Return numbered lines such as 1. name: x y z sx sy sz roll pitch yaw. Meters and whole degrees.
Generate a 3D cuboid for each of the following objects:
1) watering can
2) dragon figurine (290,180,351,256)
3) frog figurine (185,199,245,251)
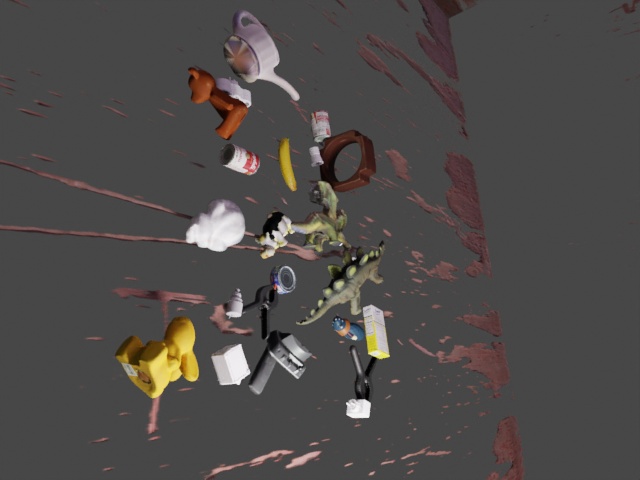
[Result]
1. watering can: -0.191 -0.584 1.694 0.343 0.103 0.229 58 38 -20
2. dragon figurine: 0.005 -0.087 1.733 0.405 0.121 0.247 36 46 -59
3. frog figurine: -0.274 -0.040 1.347 0.159 0.123 0.137 2 95 -66
